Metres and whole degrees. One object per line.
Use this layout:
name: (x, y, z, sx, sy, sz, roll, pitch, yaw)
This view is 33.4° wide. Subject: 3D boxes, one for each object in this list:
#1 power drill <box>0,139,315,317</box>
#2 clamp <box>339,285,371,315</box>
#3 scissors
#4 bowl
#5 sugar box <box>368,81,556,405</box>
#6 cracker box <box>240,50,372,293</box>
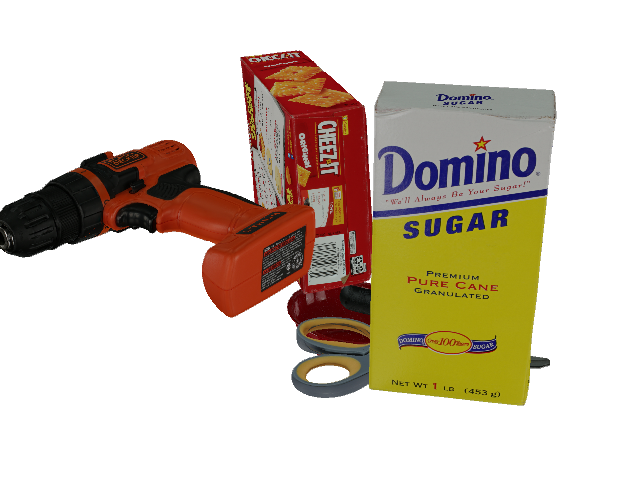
power drill: (-0.112, -0.011, 0.766, 0.188, 0.057, 0.184, 24, 35, 30)
clamp: (0.118, 0.068, 1.064, 0.172, 0.039, 0.120, 26, 39, 32)
scissors: (0.065, 0.099, 0.822, 0.202, 0.016, 0.096, 11, 38, 25)
bowl: (0.039, 0.108, 1.291, 0.162, 0.055, 0.162, 4, 24, -2)
sugar box: (0.075, 0.004, 0.585, 0.093, 0.176, 0.048, 4, 30, 10)
cracker box: (-0.015, -0.072, 0.984, 0.072, 0.164, 0.214, -9, 24, -12)
